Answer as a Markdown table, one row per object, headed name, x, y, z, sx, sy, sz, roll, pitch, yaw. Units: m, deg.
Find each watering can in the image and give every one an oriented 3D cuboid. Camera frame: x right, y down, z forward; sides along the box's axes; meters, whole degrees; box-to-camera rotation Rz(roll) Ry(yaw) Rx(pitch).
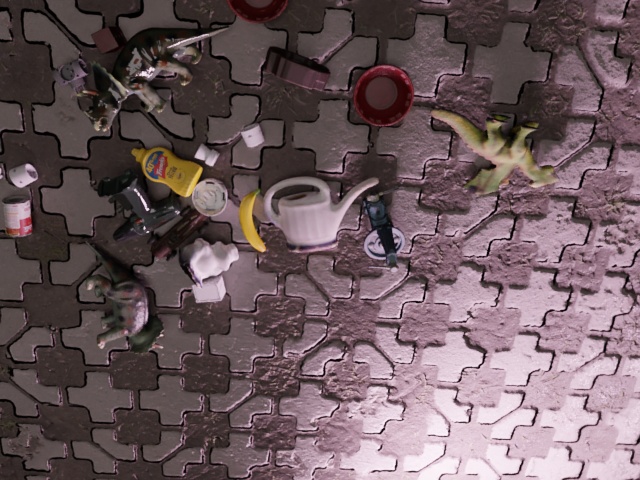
| name | x | y | z | sx | sy | sz | roll | pitch | yaw |
| --- | --- | --- | --- | --- | --- | --- | --- | --- | --- |
| watering can | 0.004 | -0.073 | 1.452 | 0.347 | 0.221 | 0.106 | -2 | 22 | 19 |

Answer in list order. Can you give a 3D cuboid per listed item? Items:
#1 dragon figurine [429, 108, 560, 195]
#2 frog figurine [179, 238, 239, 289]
| name | x | y | z | sx | sy | sz | roll | pitch | yaw |
| --- | --- | --- | --- | --- | --- | --- | --- | --- | --- |
| dragon figurine | 0.475 | -0.229 | 1.432 | 0.410 | 0.238 | 0.125 | 9 | 29 | -3 |
| frog figurine | -0.328 | 0.049 | 1.519 | 0.161 | 0.135 | 0.123 | -40 | 34 | -24 |
